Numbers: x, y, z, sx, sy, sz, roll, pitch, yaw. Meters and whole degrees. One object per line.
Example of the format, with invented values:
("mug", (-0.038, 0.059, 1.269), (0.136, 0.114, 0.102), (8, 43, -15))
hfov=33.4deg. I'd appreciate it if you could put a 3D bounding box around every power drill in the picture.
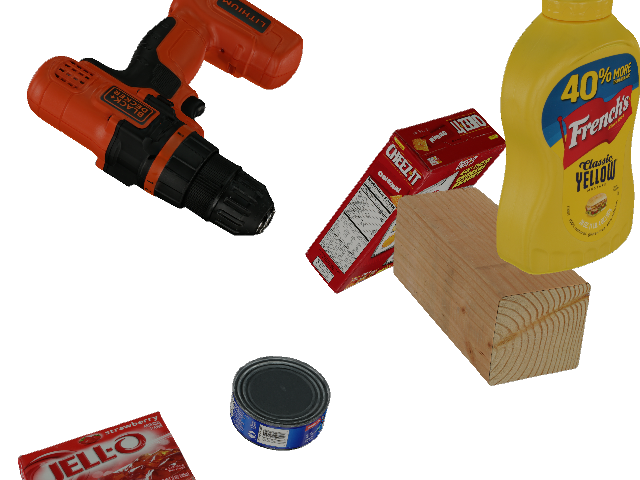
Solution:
("power drill", (-0.084, -0.101, 0.756), (0.184, 0.057, 0.187), (33, 44, 1))

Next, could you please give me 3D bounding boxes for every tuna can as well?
("tuna can", (-0.036, 0.142, 0.932), (0.086, 0.034, 0.086), (7, 36, -5))

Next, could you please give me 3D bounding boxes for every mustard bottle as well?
("mustard bottle", (0.155, -0.079, 0.658), (0.096, 0.192, 0.058), (-18, 30, -25))

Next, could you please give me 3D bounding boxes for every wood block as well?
("wood block", (0.151, 0.035, 0.993), (0.090, 0.090, 0.206), (-8, 29, -18))

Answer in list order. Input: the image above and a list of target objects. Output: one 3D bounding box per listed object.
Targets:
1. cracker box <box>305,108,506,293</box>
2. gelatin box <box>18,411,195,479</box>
("cracker box", (0.096, -0.048, 1.240), (0.163, 0.072, 0.214), (-22, -25, -47))
("gelatin box", (-0.123, 0.140, 0.614), (0.089, 0.030, 0.073), (-15, 27, -19))
